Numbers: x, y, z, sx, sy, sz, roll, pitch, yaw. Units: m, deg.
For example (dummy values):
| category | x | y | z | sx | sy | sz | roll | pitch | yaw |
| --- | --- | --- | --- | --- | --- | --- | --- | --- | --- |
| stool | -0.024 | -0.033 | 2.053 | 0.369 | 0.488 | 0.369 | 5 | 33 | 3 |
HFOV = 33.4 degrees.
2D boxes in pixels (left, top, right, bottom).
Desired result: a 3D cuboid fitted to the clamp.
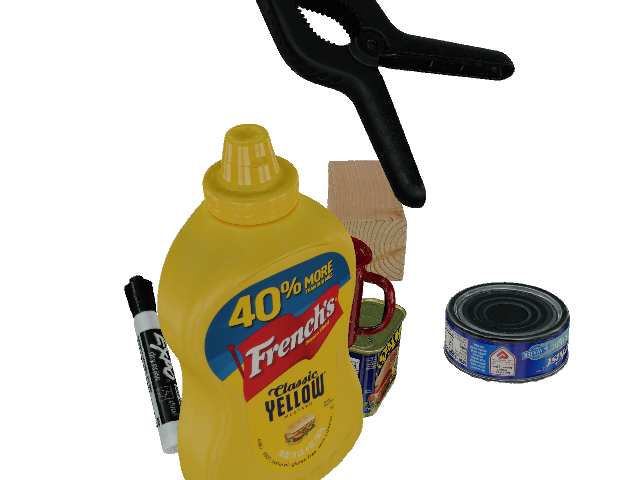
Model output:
| category | x | y | z | sx | sy | sz | roll | pitch | yaw |
| --- | --- | --- | --- | --- | --- | --- | --- | --- | --- |
| clamp | 0.032 | -0.129 | 0.801 | 0.210 | 0.164 | 0.036 | 31 | -30 | -5 |

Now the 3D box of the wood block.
| category | x | y | z | sx | sy | sz | roll | pitch | yaw |
| --- | --- | --- | --- | --- | --- | --- | --- | --- | --- |
| wood block | 0.060 | -0.031 | 1.461 | 0.091 | 0.090 | 0.206 | 0 | 26 | -3 |

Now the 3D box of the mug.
| category | x | y | z | sx | sy | sz | roll | pitch | yaw |
| --- | --- | --- | --- | --- | --- | --- | --- | --- | --- |
| mug | 0.005 | 0.046 | 0.889 | 0.117 | 0.081 | 0.093 | 10 | 23 | 13 |

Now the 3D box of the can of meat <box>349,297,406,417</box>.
| category | x | y | z | sx | sy | sz | roll | pitch | yaw |
| --- | --- | --- | --- | --- | --- | --- | --- | --- | --- |
| can of meat | 0.047 | 0.121 | 1.101 | 0.057 | 0.084 | 0.102 | 14 | 28 | 18 |

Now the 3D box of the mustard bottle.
| category | x | y | z | sx | sy | sz | roll | pitch | yaw |
| --- | --- | --- | --- | --- | --- | --- | --- | --- | --- |
| mustard bottle | -0.027 | 0.034 | 0.494 | 0.096 | 0.192 | 0.058 | -23 | 39 | -27 |

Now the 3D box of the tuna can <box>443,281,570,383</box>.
| category | x | y | z | sx | sy | sz | roll | pitch | yaw |
| --- | --- | --- | --- | --- | --- | --- | --- | --- | --- |
| tuna can | 0.128 | 0.062 | 0.735 | 0.086 | 0.034 | 0.086 | -2 | 25 | 1 |

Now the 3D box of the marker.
| category | x | y | z | sx | sy | sz | roll | pitch | yaw |
| --- | --- | --- | --- | --- | --- | --- | --- | --- | --- |
| marker | -0.105 | 0.077 | 0.685 | 0.020 | 0.121 | 0.020 | -15 | -26 | -8 |
